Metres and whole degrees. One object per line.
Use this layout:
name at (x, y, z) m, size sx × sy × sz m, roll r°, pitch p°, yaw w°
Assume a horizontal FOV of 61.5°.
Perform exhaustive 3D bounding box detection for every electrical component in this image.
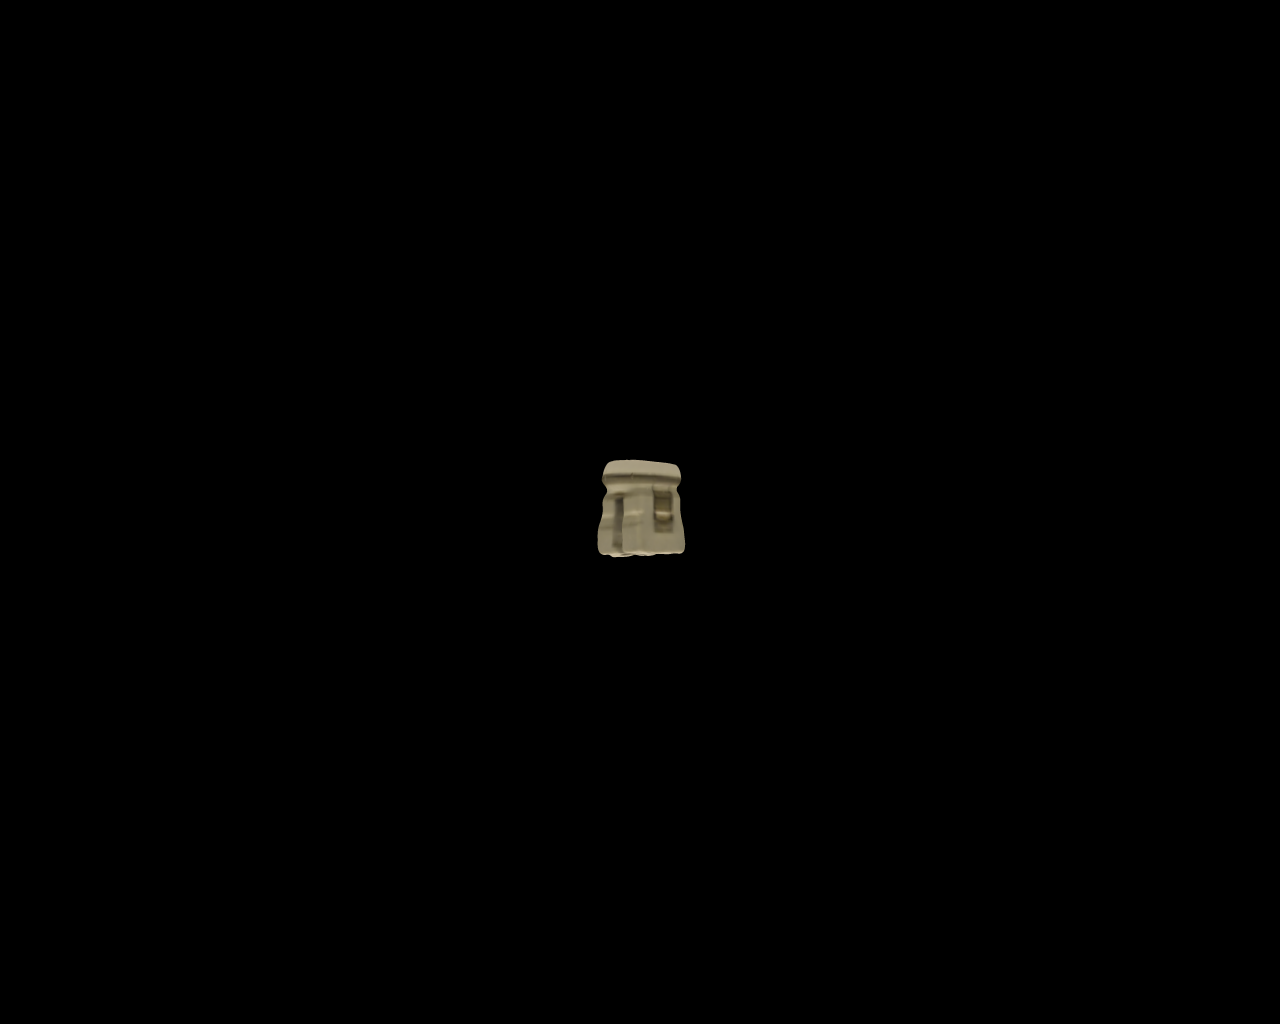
electrical component at (0.001, -0.003, 0.650) m, size 0.048 × 0.055 × 0.066 m, roll 4°, pitch -6°, yaw -39°
